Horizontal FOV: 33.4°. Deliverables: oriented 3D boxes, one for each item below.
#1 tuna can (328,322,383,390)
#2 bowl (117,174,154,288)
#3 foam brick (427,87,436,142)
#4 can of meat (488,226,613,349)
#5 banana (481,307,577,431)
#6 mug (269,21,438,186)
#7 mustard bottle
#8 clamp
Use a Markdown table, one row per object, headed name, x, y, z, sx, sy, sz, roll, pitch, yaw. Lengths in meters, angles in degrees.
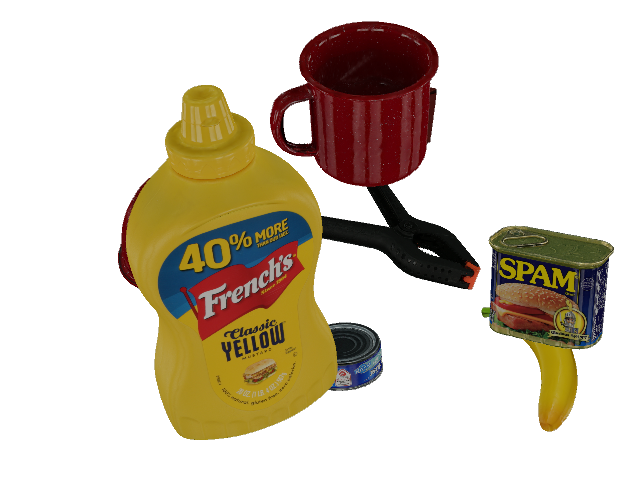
| name | x | y | z | sx | sy | sz | roll | pitch | yaw |
| --- | --- | --- | --- | --- | --- | --- | --- | --- | --- |
| tuna can | 0.023 | 0.122 | 1.133 | 0.086 | 0.034 | 0.086 | -4 | 26 | 2 |
| bowl | -0.115 | -0.026 | 0.954 | 0.162 | 0.055 | 0.162 | -13 | 37 | 10 |
| foam brick | 0.063 | -0.119 | 0.994 | 0.078 | 0.051 | 0.053 | 11 | 17 | 16 |
| can of meat | 0.196 | 0.041 | 0.921 | 0.102 | 0.084 | 0.057 | 12 | 25 | 30 |
| banana | 0.235 | 0.127 | 1.135 | 0.069 | 0.037 | 0.198 | -25 | 34 | 3 |
| mug | 0.022 | -0.088 | 0.732 | 0.117 | 0.081 | 0.093 | -16 | 45 | -14 |
| mustard bottle | -0.045 | 0.010 | 0.530 | 0.096 | 0.191 | 0.058 | -17 | 38 | -15 |
| clamp | 0.089 | -0.002 | 1.266 | 0.210 | 0.036 | 0.164 | 36 | 41 | 25 |
